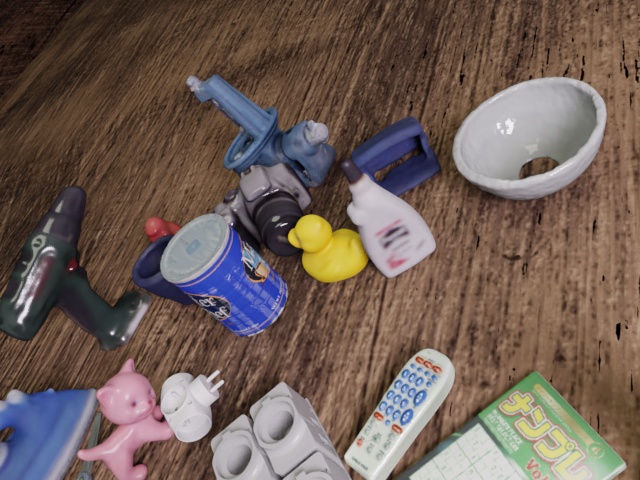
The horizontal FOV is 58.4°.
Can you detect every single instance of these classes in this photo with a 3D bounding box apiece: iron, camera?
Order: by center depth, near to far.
[{"bbox_3d":[-0.424,0.286,0.758,0.118,0.142,0.258,9,60,42],"label":"iron"},{"bbox_3d":[-0.081,-0.035,0.822,0.143,0.101,0.136,-35,40,6],"label":"camera"}]

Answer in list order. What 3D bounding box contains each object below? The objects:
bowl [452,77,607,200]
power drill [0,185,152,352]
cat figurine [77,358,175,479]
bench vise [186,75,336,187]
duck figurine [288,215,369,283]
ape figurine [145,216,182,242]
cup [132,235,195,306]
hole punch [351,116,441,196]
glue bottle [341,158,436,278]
[{"bbox_3d":[0.242,-0.103,0.655,0.167,0.075,0.167,-21,43,21],"label":"bowl"},{"bbox_3d":[-0.361,0.064,0.863,0.075,0.209,0.230,0,54,38],"label":"power drill"},{"bbox_3d":[-0.240,0.217,0.698,0.067,0.118,0.128,12,61,43],"label":"cat figurine"},{"bbox_3d":[-0.086,-0.178,0.865,0.206,0.220,0.121,-15,46,27],"label":"bench vise"},{"bbox_3d":[0.007,0.003,0.731,0.104,0.086,0.077,-2,52,37],"label":"duck figurine"},{"bbox_3d":[-0.248,-0.001,0.929,0.077,0.092,0.076,-16,45,27],"label":"ape figurine"},{"bbox_3d":[-0.202,0.045,0.847,0.117,0.095,0.091,-35,40,6],"label":"cup"},{"bbox_3d":[0.092,-0.121,0.776,0.108,0.091,0.101,-30,40,11],"label":"hole punch"},{"bbox_3d":[0.067,-0.029,0.645,0.078,0.174,0.037,-36,40,5],"label":"glue bottle"}]
